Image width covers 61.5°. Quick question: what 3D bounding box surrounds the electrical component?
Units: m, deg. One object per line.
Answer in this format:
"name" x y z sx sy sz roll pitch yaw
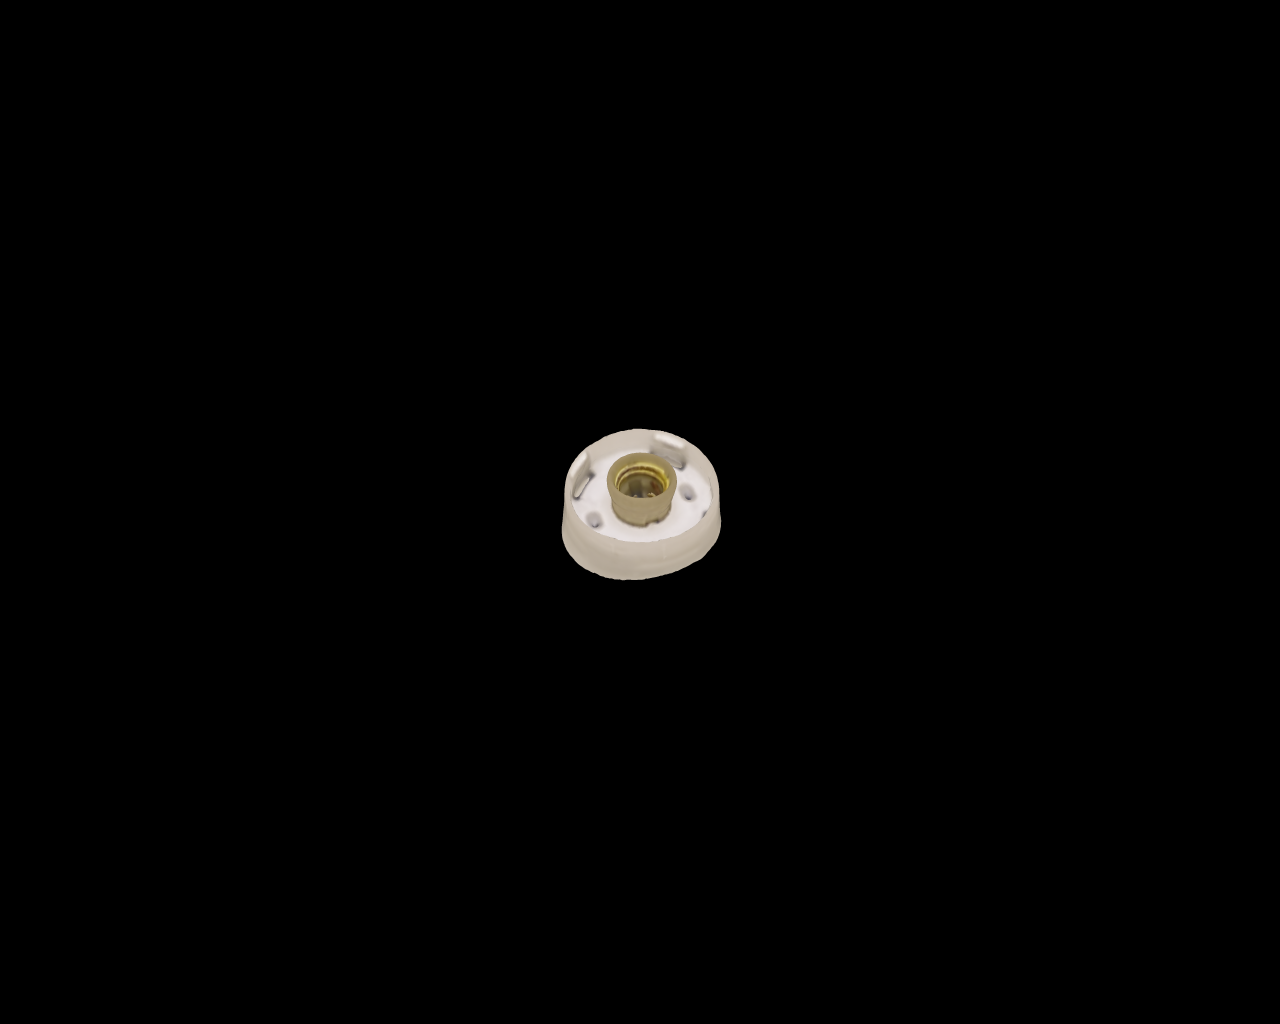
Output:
"electrical component" 0.001 -0.003 0.650 0.099 0.099 0.064 0 -38 0
